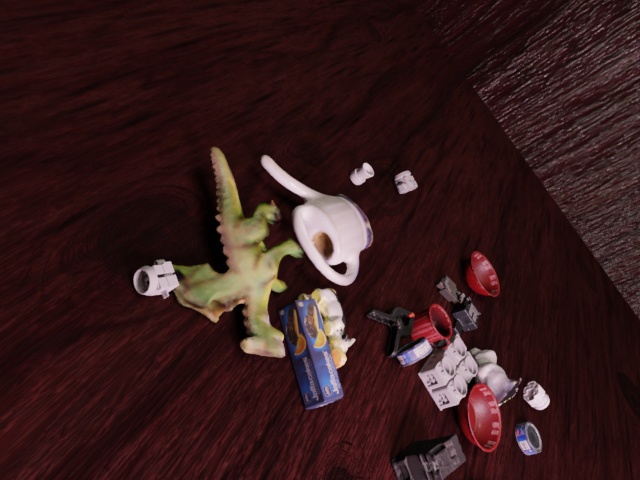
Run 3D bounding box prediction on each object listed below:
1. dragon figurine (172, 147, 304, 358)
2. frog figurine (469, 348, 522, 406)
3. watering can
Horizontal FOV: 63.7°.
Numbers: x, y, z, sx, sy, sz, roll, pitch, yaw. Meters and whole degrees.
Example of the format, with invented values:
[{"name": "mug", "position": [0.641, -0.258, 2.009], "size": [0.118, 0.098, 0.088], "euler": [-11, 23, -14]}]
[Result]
[{"name": "dragon figurine", "position": [-0.171, 0.032, 0.953], "size": [0.246, 0.120, 0.411], "euler": [-32, 88, -46]}, {"name": "frog figurine", "position": [0.460, 0.370, 1.424], "size": [0.162, 0.123, 0.135], "euler": [44, -1, 37]}, {"name": "watering can", "position": [0.004, -0.061, 1.210], "size": [0.226, 0.102, 0.349], "euler": [-20, 79, -54]}]
